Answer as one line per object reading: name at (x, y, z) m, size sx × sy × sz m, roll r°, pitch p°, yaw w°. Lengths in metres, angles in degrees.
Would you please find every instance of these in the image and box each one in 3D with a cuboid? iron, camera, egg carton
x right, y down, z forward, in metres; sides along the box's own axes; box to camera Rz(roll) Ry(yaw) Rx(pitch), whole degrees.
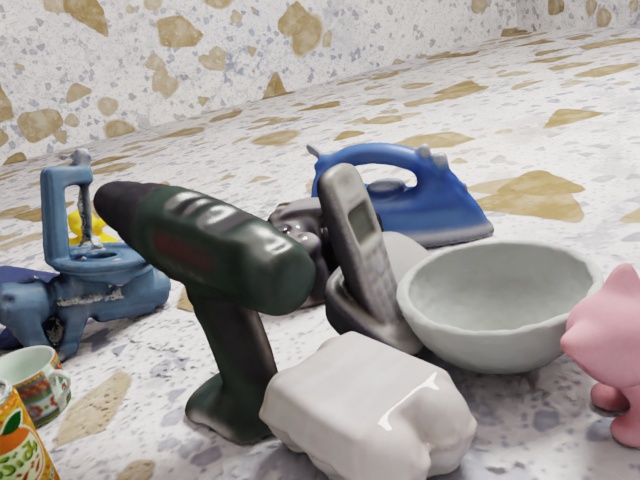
iron at (0.096, -0.070, 0.768) m, size 0.257 × 0.142 × 0.119 m, roll -1°, pitch 24°, yaw 28°
camera at (0.006, 0.002, 0.693) m, size 0.136 × 0.101 × 0.143 m, roll -8°, pitch 22°, yaw 12°
egg carton at (0.032, 0.126, 0.413) m, size 0.107 × 0.069 × 0.149 m, roll -28°, pitch 26°, yaw -34°

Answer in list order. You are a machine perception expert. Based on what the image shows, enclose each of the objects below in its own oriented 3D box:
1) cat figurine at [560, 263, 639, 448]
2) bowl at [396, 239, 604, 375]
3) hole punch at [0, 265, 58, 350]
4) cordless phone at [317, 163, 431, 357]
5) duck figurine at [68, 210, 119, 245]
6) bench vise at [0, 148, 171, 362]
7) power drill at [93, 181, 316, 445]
cat figurine at (0.219, 0.071, 0.378) m, size 0.127 × 0.118 × 0.067 m, roll -10°, pitch 22°, yaw 8°
bowl at (0.153, 0.065, 0.491) m, size 0.167 × 0.075 × 0.167 m, roll -11°, pitch 21°, yaw 5°
hole punch at (-0.373, 0.075, 0.740) m, size 0.101 × 0.091 × 0.108 m, roll -14°, pitch 21°, yaw -3°
cordless phone at (0.058, 0.007, 0.535) m, size 0.093 × 0.185 × 0.148 m, roll 1°, pitch 25°, yaw 31°
duck figurine at (-0.402, -0.010, 0.976) m, size 0.104 × 0.086 × 0.077 m, roll -7°, pitch 22°, yaw 14°
bench vise at (-0.289, 0.018, 0.656) m, size 0.121 × 0.220 × 0.208 m, roll 4°, pitch 27°, yaw 36°
power drill at (-0.093, 0.054, 0.473) m, size 0.228 × 0.209 × 0.076 m, roll 7°, pitch 29°, yaw 40°
